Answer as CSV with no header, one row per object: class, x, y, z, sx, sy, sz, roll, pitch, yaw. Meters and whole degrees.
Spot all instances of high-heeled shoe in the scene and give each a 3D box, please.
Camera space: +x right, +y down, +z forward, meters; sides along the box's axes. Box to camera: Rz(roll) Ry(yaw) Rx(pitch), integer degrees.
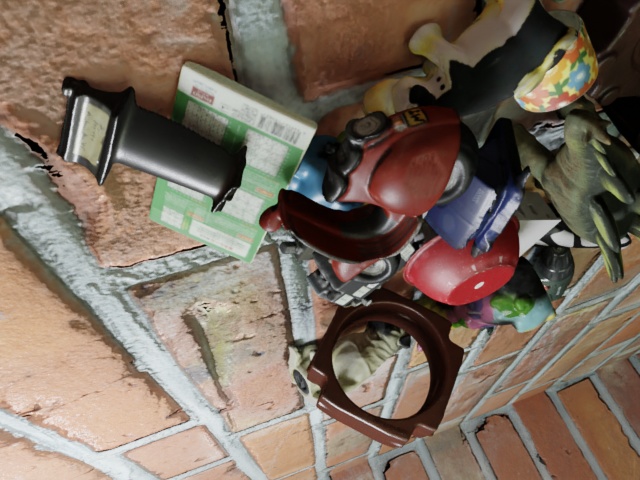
high-heeled shoe,0.404,-0.004,0.863,0.145,0.086,0.248,-31,145,21

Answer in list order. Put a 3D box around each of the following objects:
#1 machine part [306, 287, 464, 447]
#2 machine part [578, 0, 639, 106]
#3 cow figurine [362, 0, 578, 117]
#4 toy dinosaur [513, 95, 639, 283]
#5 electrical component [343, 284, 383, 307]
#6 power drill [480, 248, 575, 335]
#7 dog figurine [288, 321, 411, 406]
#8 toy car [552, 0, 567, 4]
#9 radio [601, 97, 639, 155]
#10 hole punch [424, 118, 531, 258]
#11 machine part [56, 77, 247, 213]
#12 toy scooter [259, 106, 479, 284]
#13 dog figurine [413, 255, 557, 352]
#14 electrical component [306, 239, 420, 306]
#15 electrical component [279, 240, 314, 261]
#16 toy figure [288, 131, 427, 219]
machine part,0.096,0.187,0.804,0.201,0.201,0.087,26,152,5
machine part,0.317,-0.207,0.500,0.179,0.056,0.179,-18,149,-11
cow figurine,0.117,-0.132,0.443,0.167,0.098,0.068,-38,153,25
toy dinosaur,0.296,-0.061,0.578,0.105,0.199,0.471,-40,148,21
electrical component,0.066,0.056,0.760,0.078,0.045,0.102,-12,148,-16
power drill,0.370,0.087,0.996,0.207,0.086,0.231,-38,150,11
dog figurine,0.053,0.201,0.950,0.190,0.121,0.172,-25,-171,-32
toy car,0.186,-0.245,0.351,0.073,0.056,0.201,-32,151,3
radio,0.449,-0.186,0.603,0.229,0.073,0.131,-37,147,23
hole punch,0.149,-0.059,0.564,0.092,0.116,0.142,5,145,-8
machine part,-0.127,-0.066,0.409,0.139,0.039,0.084,19,128,-13
toy scooter,0.030,-0.035,0.428,0.135,0.075,0.183,11,131,-23
dog figurine,0.242,0.111,0.869,0.219,0.108,0.191,-29,-171,10
electrical component,0.051,0.024,0.656,0.134,0.058,0.114,-37,157,6
electrical component,-0.001,-0.002,0.642,0.094,0.021,0.063,-3,144,-39
toy figure,0.033,-0.058,0.523,0.180,0.089,0.082,13,166,-32
